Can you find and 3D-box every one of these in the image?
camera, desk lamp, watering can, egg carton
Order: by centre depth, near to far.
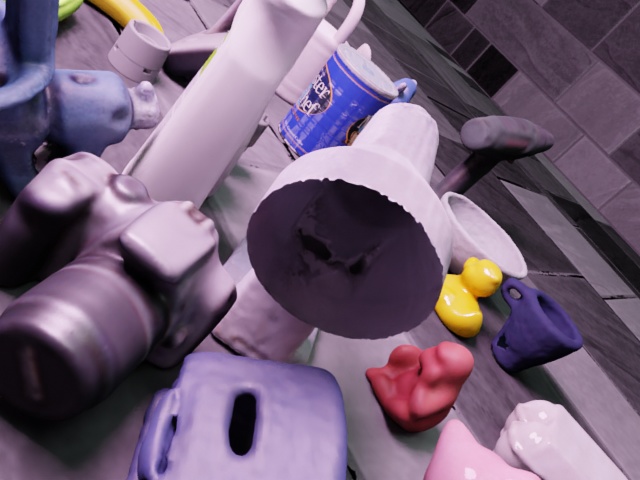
[{"bbox_3d":[-0.129,0.023,0.331,0.143,0.100,0.137,41,27,-4],"label":"camera"},{"bbox_3d":[0.004,0.001,0.417,0.118,0.213,0.203,38,27,-9],"label":"desk lamp"},{"bbox_3d":[0.239,0.233,0.559,0.150,0.069,0.107,49,27,12],"label":"egg carton"},{"bbox_3d":[0.004,-0.309,0.888,0.100,0.193,0.173,53,28,20],"label":"watering can"}]

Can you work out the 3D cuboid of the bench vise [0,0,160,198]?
[{"bbox_3d":[-0.185,-0.128,0.341,0.121,0.219,0.208,49,27,12],"label":"bench vise"}]

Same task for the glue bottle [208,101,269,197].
[{"bbox_3d":[-0.077,-0.123,0.533,0.037,0.173,0.078,21,34,-37],"label":"glue bottle"}]

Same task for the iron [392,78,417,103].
[{"bbox_3d":[0.116,-0.222,0.972,0.119,0.141,0.259,42,27,-2],"label":"iron"}]

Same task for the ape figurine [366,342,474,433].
[{"bbox_3d":[0.094,0.122,0.499,0.076,0.092,0.078,40,27,-5],"label":"ape figurine"}]

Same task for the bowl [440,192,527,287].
[{"bbox_3d":[0.222,0.013,0.849,0.168,0.074,0.167,32,29,-20],"label":"bowl"}]

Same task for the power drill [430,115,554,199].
[{"bbox_3d":[0.288,-0.131,0.998,0.230,0.208,0.075,6,44,-50],"label":"power drill"}]

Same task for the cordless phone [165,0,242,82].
[{"bbox_3d":[-0.103,-0.274,0.702,0.094,0.184,0.147,36,28,-14],"label":"cordless phone"}]

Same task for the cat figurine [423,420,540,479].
[{"bbox_3d":[0.092,0.190,0.370,0.067,0.117,0.128,34,28,-17],"label":"cat figurine"}]

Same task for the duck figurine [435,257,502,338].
[{"bbox_3d":[0.191,0.064,0.720,0.078,0.086,0.104,33,28,-19],"label":"duck figurine"}]

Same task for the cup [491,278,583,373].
[{"bbox_3d":[0.254,0.114,0.723,0.117,0.094,0.092,46,27,7],"label":"cup"}]

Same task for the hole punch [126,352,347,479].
[{"bbox_3d":[-0.046,0.116,0.319,0.101,0.091,0.108,32,29,-21],"label":"hole punch"}]
